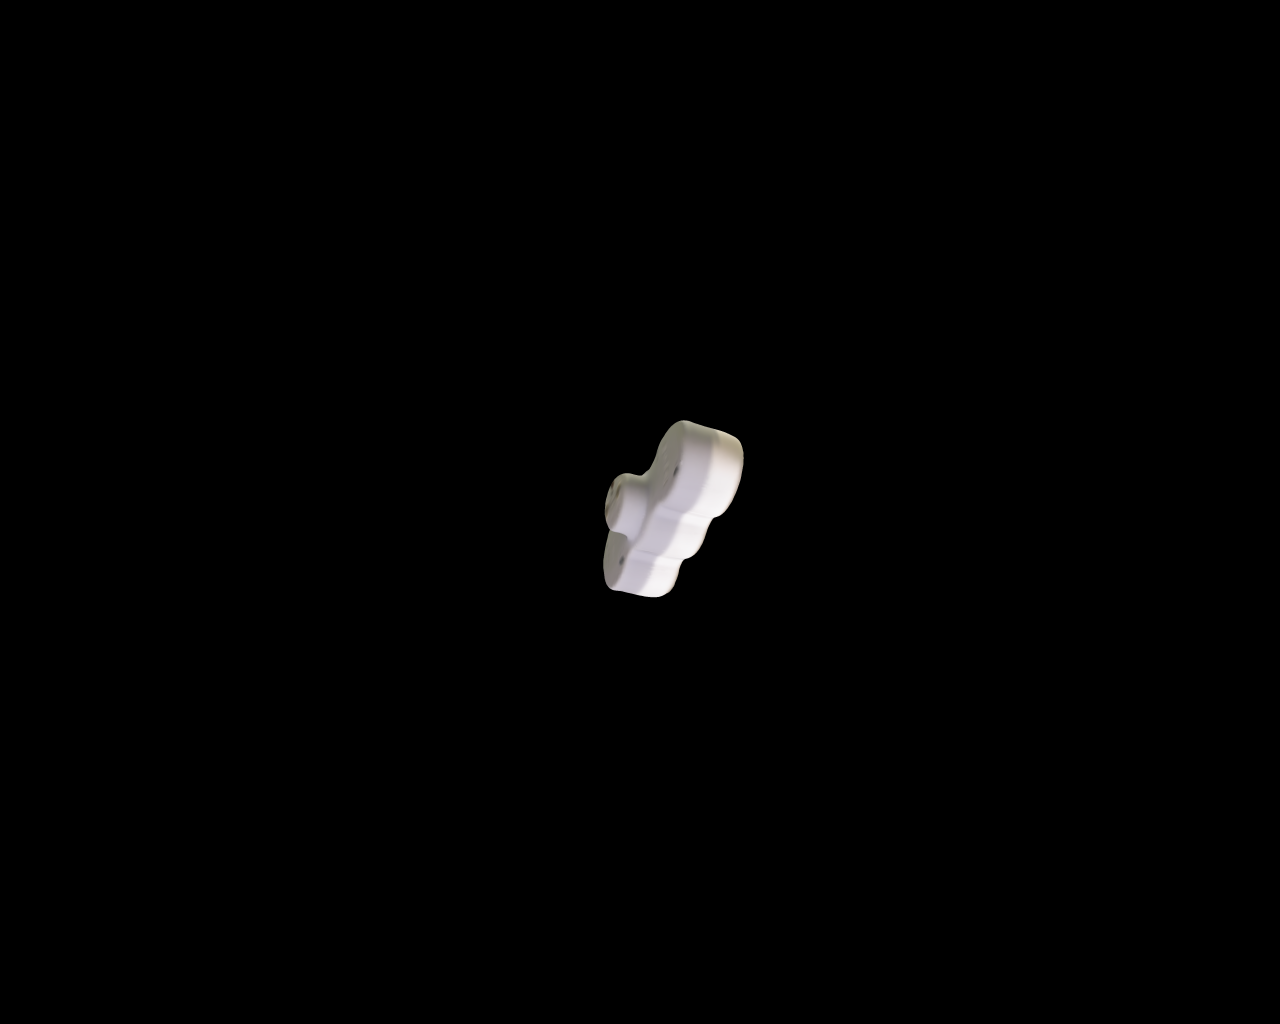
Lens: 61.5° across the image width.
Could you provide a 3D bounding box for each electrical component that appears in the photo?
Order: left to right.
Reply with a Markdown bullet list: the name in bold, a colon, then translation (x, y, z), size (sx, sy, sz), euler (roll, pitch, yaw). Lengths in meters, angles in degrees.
- **electrical component**: translation (0.001, -0.003, 0.650), size (0.074, 0.052, 0.138), euler (14, -42, -16)
